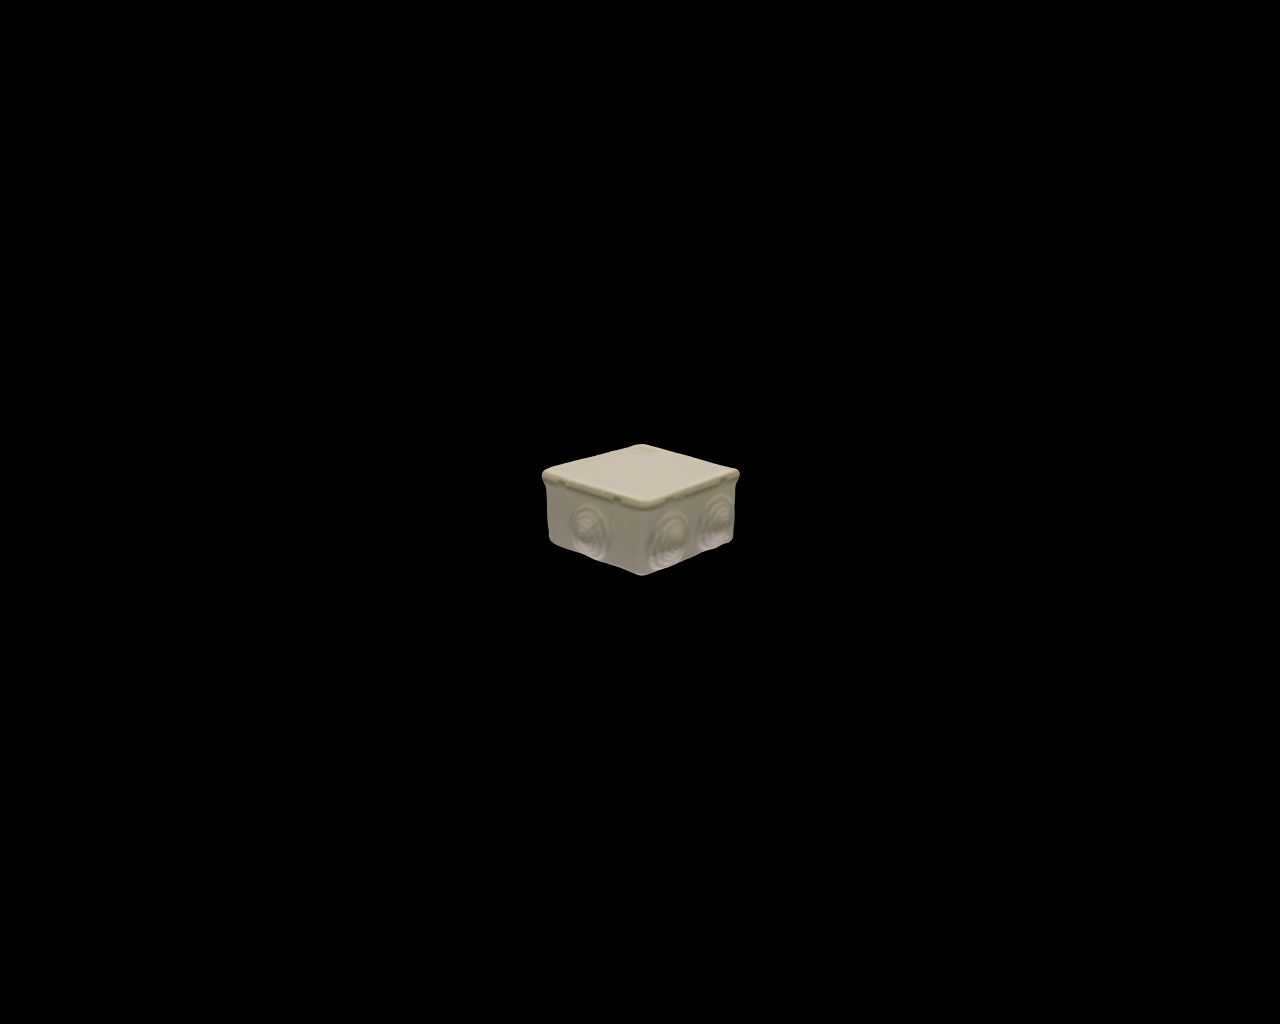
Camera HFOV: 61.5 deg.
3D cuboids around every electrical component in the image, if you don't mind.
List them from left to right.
[{"bbox_3d":[0.001,-0.003,0.650,0.100,0.048,0.100,18,26,41],"label":"electrical component"}]
